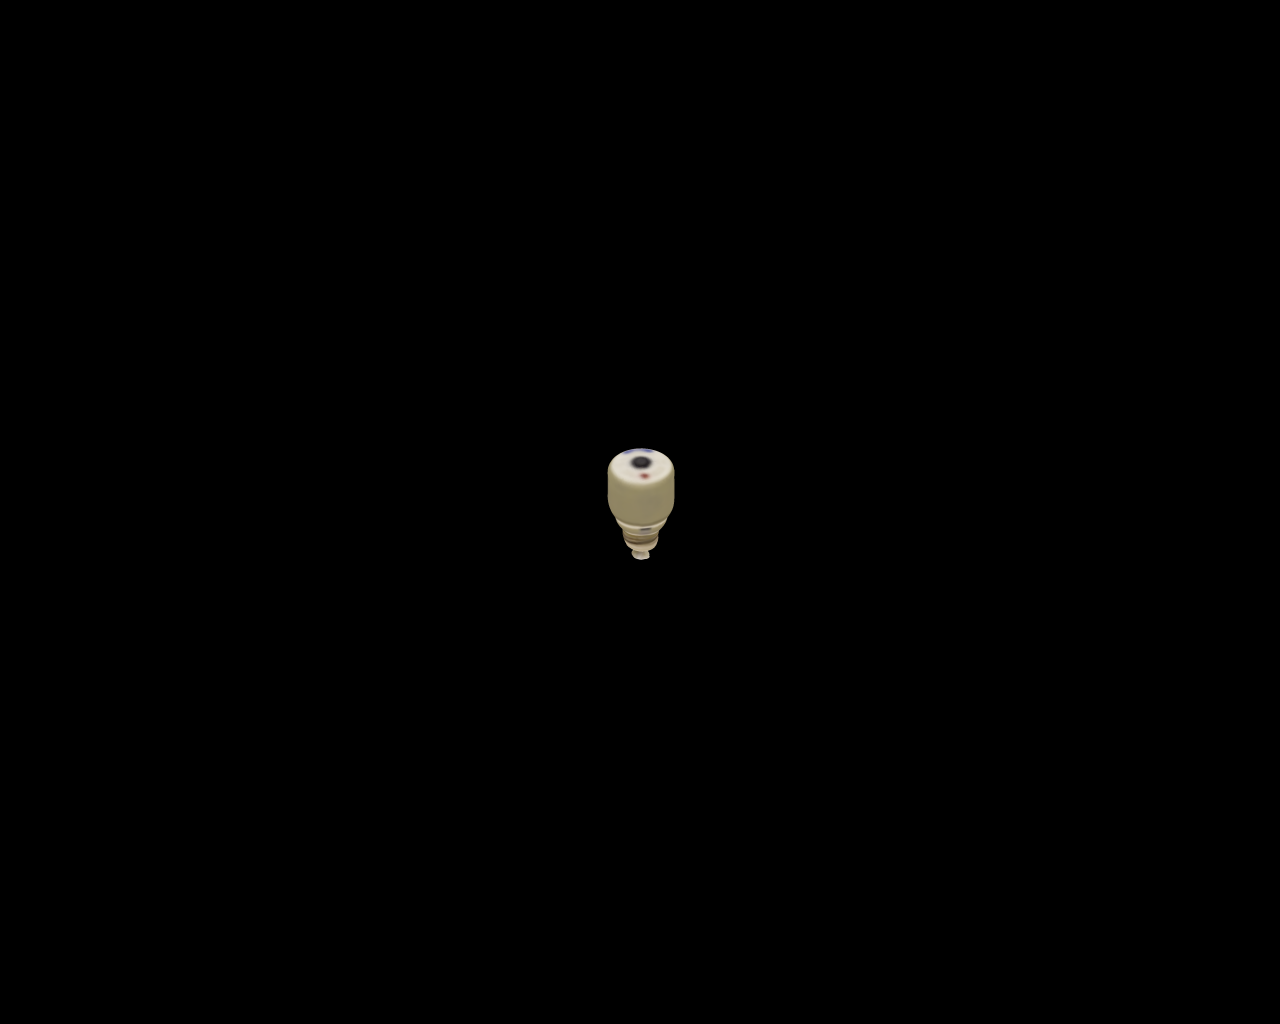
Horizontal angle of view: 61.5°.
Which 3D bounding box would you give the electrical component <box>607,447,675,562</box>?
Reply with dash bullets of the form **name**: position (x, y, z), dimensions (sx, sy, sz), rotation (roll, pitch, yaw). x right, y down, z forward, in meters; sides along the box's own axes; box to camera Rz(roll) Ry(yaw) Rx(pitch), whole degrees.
- **electrical component**: position (0.001, -0.003, 0.650), dimensions (0.040, 0.078, 0.040), rotation (0, 39, 0)
